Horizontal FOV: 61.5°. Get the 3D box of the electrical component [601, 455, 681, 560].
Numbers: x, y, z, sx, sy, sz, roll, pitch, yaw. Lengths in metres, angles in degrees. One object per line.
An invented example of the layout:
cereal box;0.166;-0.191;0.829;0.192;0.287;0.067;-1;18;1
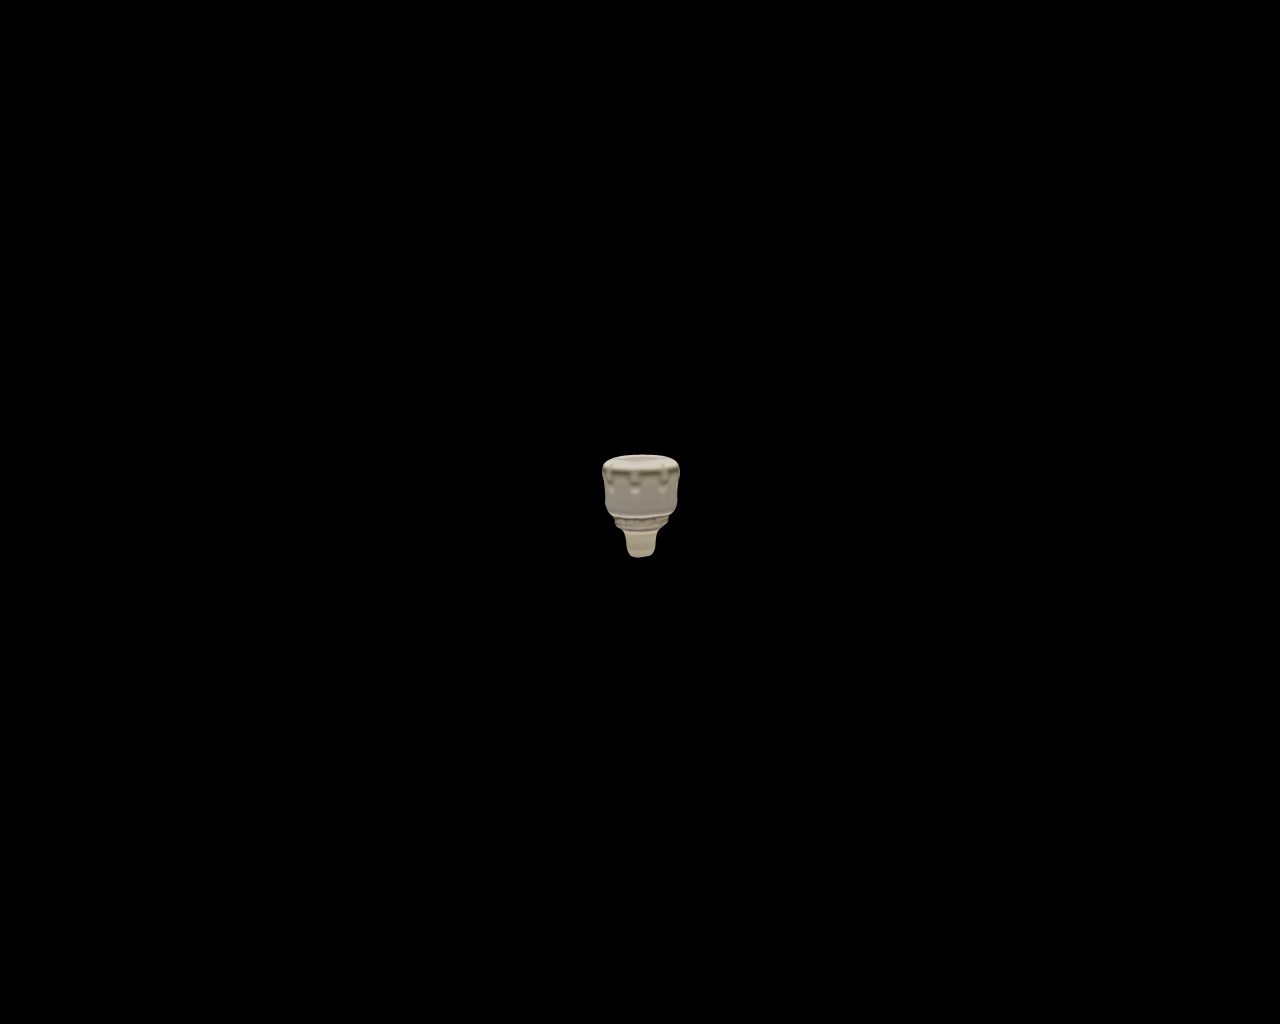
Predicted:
electrical component;0.001;-0.003;0.650;0.048;0.062;0.048;0;9;0
